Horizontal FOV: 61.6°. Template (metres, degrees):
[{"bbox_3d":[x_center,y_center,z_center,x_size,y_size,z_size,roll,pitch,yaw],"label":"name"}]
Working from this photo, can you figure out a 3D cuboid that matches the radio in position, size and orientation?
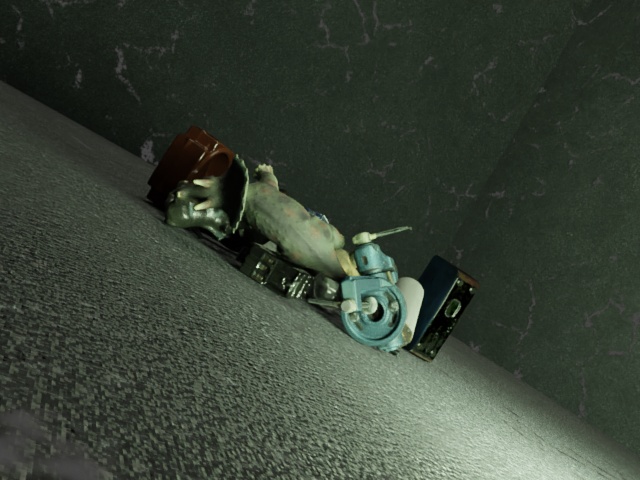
[{"bbox_3d":[0.263,0.160,1.254,0.073,0.229,0.131,29,3,-22],"label":"radio"}]

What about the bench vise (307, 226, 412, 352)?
[{"bbox_3d":[0.084,0.086,0.927,0.129,0.223,0.240,-5,-6,24],"label":"bench vise"}]

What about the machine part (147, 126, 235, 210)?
[{"bbox_3d":[-0.293,-0.149,1.249,0.087,0.201,0.201,34,1,9],"label":"machine part"}]

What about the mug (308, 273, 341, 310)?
[{"bbox_3d":[0.025,0.108,1.119,0.109,0.081,0.107,26,-10,-12],"label":"mug"}]

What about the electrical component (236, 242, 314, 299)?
[{"bbox_3d":[-0.087,0.056,0.996,0.134,0.058,0.115,30,-2,17],"label":"electrical component"}]

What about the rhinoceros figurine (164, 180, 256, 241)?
[{"bbox_3d":[-0.207,-0.054,1.044,0.190,0.112,0.073,5,-24,-35],"label":"rhinoceros figurine"}]

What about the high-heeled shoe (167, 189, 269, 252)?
[{"bbox_3d":[-0.209,-0.052,1.166,0.248,0.086,0.145,0,43,-46],"label":"high-heeled shoe"}]

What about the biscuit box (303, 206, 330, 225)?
[{"bbox_3d":[-0.003,-0.004,1.310,0.063,0.059,0.202,25,-15,26],"label":"biscuit box"}]

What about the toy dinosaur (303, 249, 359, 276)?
[{"bbox_3d":[0.031,0.066,1.220,0.199,0.105,0.470,5,-35,33],"label":"toy dinosaur"}]

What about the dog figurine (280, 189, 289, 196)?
[{"bbox_3d":[-0.160,-0.071,1.558,0.219,0.191,0.108,22,29,21],"label":"dog figurine"}]

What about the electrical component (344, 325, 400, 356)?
[{"bbox_3d":[0.110,0.176,1.047,0.119,0.047,0.074,29,1,17],"label":"electrical component"}]

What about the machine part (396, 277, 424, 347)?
[{"bbox_3d":[0.177,0.154,1.174,0.079,0.079,0.243,30,34,3],"label":"machine part"}]

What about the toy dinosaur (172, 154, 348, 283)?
[{"bbox_3d":[-0.057,-0.020,0.957,0.405,0.131,0.192,35,13,-7],"label":"toy dinosaur"}]
